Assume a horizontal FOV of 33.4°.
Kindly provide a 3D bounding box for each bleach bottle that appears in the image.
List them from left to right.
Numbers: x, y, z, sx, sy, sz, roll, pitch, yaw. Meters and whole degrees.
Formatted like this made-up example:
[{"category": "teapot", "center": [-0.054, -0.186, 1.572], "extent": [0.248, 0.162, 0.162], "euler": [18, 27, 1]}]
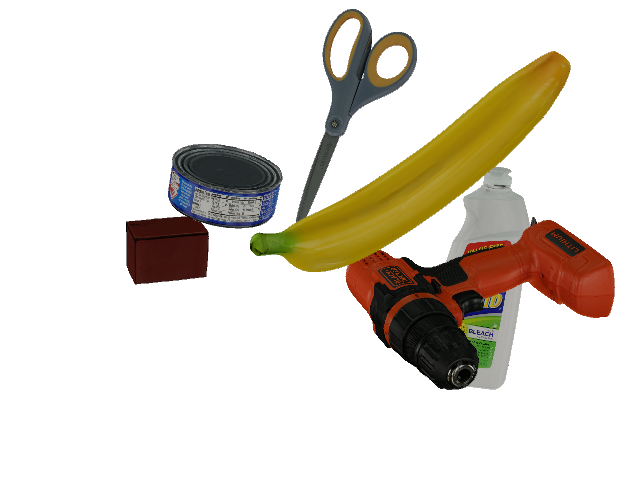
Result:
[{"category": "bleach bottle", "center": [0.180, 0.040, 1.222], "extent": [0.103, 0.251, 0.068], "euler": [9, 16, 15]}]

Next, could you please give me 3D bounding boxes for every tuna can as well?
[{"category": "tuna can", "center": [-0.074, -0.042, 0.824], "extent": [0.086, 0.034, 0.086], "euler": [10, 25, -5]}]

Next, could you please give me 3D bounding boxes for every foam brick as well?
[{"category": "foam brick", "center": [-0.160, 0.009, 1.109], "extent": [0.078, 0.051, 0.053], "euler": [-5, 22, -18]}]

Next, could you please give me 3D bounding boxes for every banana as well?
[{"category": "banana", "center": [0.055, -0.034, 0.594], "extent": [0.198, 0.037, 0.069], "euler": [-33, -12, -1]}]

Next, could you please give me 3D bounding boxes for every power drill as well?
[{"category": "power drill", "center": [0.132, 0.045, 0.839], "extent": [0.187, 0.057, 0.185], "euler": [-11, 28, -17]}]

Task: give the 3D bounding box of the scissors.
[{"category": "scissors", "center": [0.034, -0.111, 0.970], "extent": [0.096, 0.202, 0.016], "euler": [5, -5, 15]}]
